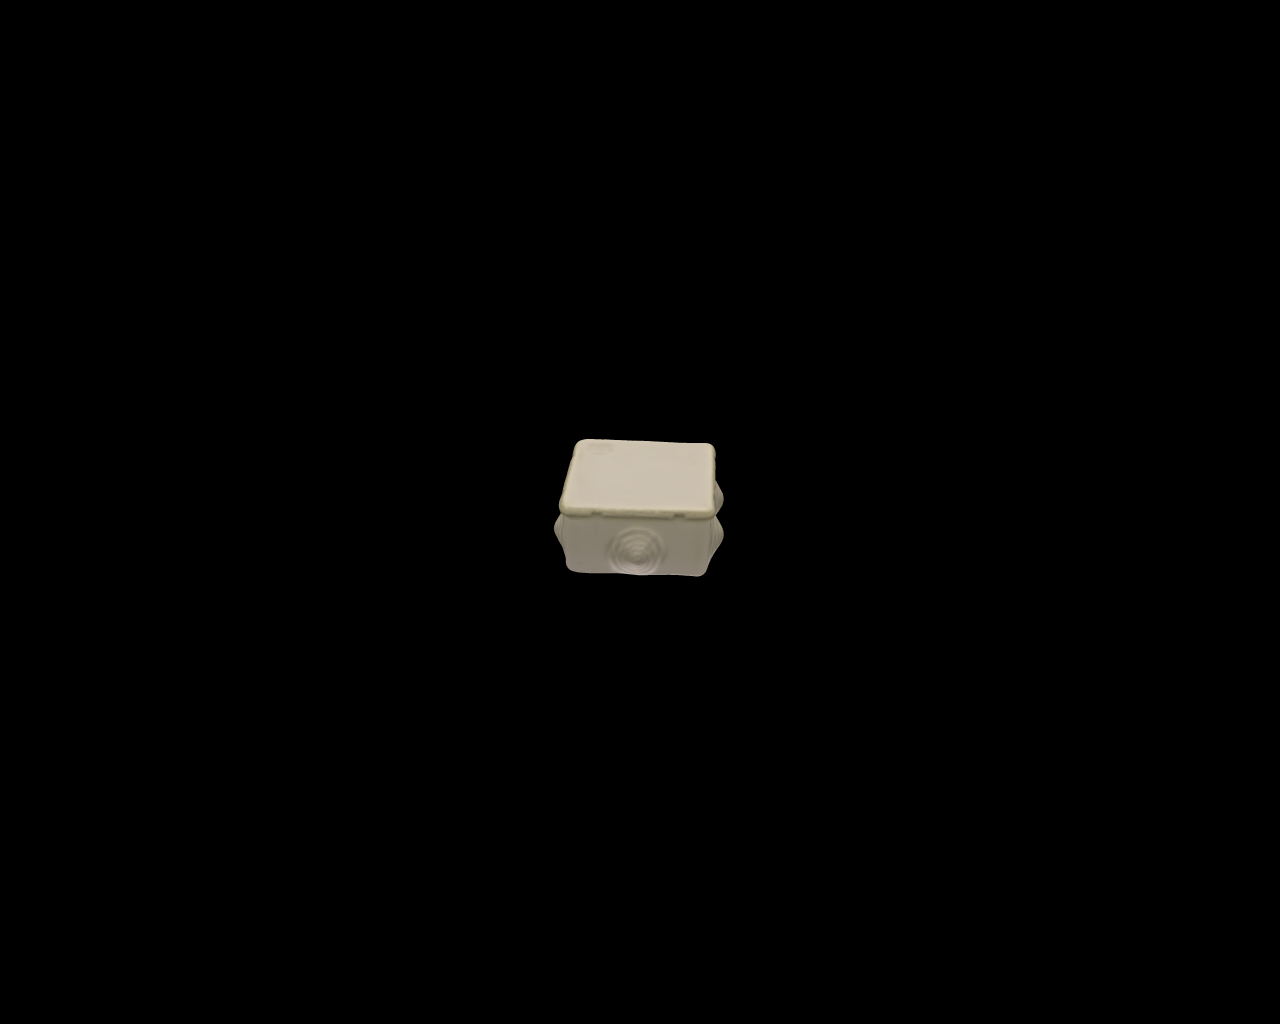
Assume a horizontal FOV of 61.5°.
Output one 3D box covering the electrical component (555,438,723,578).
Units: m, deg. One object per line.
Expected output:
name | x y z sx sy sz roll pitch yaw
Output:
electrical component | 0.001 -0.003 0.650 0.100 0.048 0.100 2 31 3
